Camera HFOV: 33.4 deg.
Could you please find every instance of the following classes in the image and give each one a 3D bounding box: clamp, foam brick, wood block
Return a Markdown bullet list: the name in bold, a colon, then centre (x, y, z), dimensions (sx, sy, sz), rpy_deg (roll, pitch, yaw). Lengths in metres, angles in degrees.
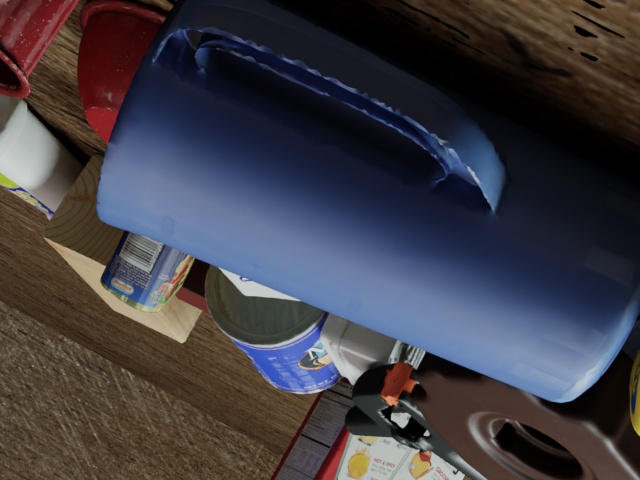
- **clamp**: centre (0.067, 0.138, 0.813), dimensions (0.165, 0.036, 0.210), rpy_deg (17, 159, 29)
- **foam brick**: centre (-0.087, 0.019, 0.909), dimensions (0.051, 0.078, 0.053), rpy_deg (24, 162, 21)
- **wood block**: centre (-0.169, 0.014, 1.013), dimensions (0.091, 0.090, 0.206), rpy_deg (24, 163, 16)

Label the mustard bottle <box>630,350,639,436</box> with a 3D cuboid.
- **mustard bottle**: centre (0.182, 0.052, 0.504), dimensions (0.058, 0.096, 0.191), rpy_deg (23, 164, 20)

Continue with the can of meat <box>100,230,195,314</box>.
- **can of meat**: centre (-0.121, 0.000, 0.819), dimensions (0.057, 0.084, 0.102), rpy_deg (28, -165, 0)

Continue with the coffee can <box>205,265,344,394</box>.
- **coffee can**: centre (-0.026, 0.059, 0.878), dimensions (0.103, 0.102, 0.140), rpy_deg (23, 163, 20)

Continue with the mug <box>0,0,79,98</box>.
- **mug**: centre (-0.168, -0.136, 0.556), dimensions (0.093, 0.081, 0.117), rpy_deg (35, 164, -21)

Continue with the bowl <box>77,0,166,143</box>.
- **bowl**: centre (-0.091, -0.076, 0.660), dimensions (0.162, 0.055, 0.162), rpy_deg (27, 164, 8)

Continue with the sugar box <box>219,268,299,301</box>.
- **sugar box**: centre (0.013, 0.007, 0.692), dimensions (0.176, 0.048, 0.093), rpy_deg (7, 154, 27)

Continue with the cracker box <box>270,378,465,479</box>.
- **cracker box**: centre (0.053, 0.208, 1.000), dimensions (0.164, 0.213, 0.072), rpy_deg (40, 163, -34)

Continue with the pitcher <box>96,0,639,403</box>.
- **pitcher**: centre (0.030, -0.023, 0.492), dimensions (0.243, 0.145, 0.149), rpy_deg (25, -156, 3)

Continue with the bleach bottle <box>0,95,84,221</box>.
- **bleach bottle**: centre (-0.251, -0.055, 0.994), dimensions (0.103, 0.068, 0.250), rpy_deg (21, 165, 30)
